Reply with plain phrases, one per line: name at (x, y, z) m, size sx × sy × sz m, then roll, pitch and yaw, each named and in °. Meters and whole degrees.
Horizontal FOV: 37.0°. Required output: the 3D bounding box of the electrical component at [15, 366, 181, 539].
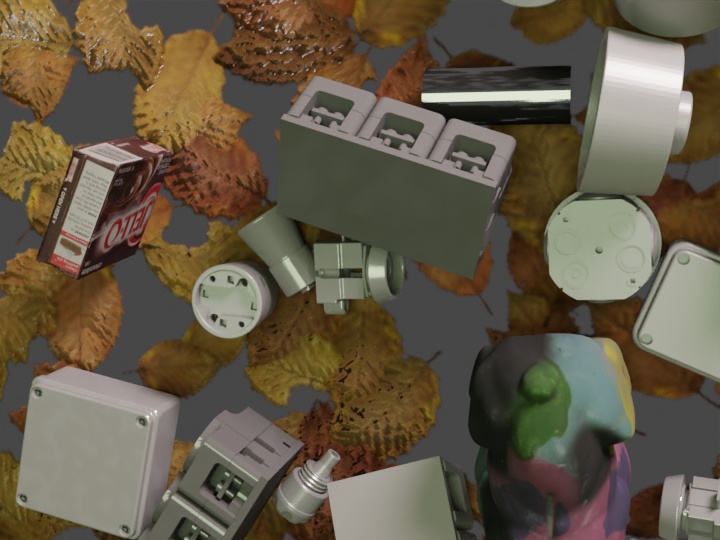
electrical component at (-0.208, 0.143, 0.853) m, size 0.109 × 0.056 × 0.108 m, roll 13°, pitch 101°, yaw 12°

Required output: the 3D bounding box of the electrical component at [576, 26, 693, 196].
electrical component at (0.180, -0.099, 0.695) m, size 0.060 × 0.108 × 0.108 m, roll 10°, pitch 100°, yaw 7°

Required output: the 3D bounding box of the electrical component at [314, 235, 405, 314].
electrical component at (0.000, 0.000, 0.786) m, size 0.055 × 0.048 × 0.066 m, roll 0°, pitch 98°, yaw 22°

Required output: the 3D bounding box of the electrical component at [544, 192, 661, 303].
electrical component at (0.165, -0.016, 0.737) m, size 0.080 × 0.051 × 0.080 m, roll 2°, pitch 98°, yaw 15°

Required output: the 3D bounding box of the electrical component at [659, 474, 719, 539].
electrical component at (0.238, 0.168, 0.745) m, size 0.055 × 0.048 × 0.066 m, roll 6°, pitch 143°, yaw 21°

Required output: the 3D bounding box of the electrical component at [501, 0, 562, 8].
electrical component at (0.116, -0.215, 0.720) m, size 0.080 × 0.051 × 0.080 m, roll 2°, pitch 99°, yaw 14°

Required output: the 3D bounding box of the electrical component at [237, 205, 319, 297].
electrical component at (-0.056, -0.013, 0.800) m, size 0.044 × 0.044 × 0.065 m, roll -32°, pitch 94°, yaw 16°

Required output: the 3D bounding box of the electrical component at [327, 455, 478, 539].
electrical component at (0.040, 0.219, 0.769) m, size 0.089 × 0.062 × 0.150 m, roll -17°, pitch 69°, yaw 17°

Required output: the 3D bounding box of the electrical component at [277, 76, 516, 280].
electrical component at (0.024, -0.067, 0.747) m, size 0.150 × 0.061 × 0.089 m, roll 19°, pitch 138°, yaw 11°

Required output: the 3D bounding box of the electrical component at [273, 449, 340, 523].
electrical component at (-0.038, 0.163, 0.825) m, size 0.035 × 0.035 × 0.061 m, roll 40°, pitch 103°, yaw 6°

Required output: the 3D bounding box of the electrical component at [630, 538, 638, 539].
electrical component at (0.194, 0.228, 0.766) m, size 0.055 × 0.055 × 0.047 m, roll 47°, pitch 110°, yaw 4°

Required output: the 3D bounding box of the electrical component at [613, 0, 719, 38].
electrical component at (0.202, -0.198, 0.679) m, size 0.099 × 0.064 × 0.099 m, roll -7°, pitch 62°, yaw 13°

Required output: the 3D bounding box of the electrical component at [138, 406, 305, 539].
electrical component at (-0.117, 0.186, 0.819) m, size 0.062 × 0.089 × 0.150 m, roll 34°, pitch 105°, yaw 7°

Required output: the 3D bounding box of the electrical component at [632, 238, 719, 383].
electrical component at (0.248, 0.034, 0.721) m, size 0.113 × 0.057 × 0.078 m, roll 24°, pitch 103°, yaw 10°

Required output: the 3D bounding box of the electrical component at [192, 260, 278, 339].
electrical component at (-0.092, 0.020, 0.810) m, size 0.055 × 0.047 × 0.055 m, roll 2°, pitch 99°, yaw 14°
